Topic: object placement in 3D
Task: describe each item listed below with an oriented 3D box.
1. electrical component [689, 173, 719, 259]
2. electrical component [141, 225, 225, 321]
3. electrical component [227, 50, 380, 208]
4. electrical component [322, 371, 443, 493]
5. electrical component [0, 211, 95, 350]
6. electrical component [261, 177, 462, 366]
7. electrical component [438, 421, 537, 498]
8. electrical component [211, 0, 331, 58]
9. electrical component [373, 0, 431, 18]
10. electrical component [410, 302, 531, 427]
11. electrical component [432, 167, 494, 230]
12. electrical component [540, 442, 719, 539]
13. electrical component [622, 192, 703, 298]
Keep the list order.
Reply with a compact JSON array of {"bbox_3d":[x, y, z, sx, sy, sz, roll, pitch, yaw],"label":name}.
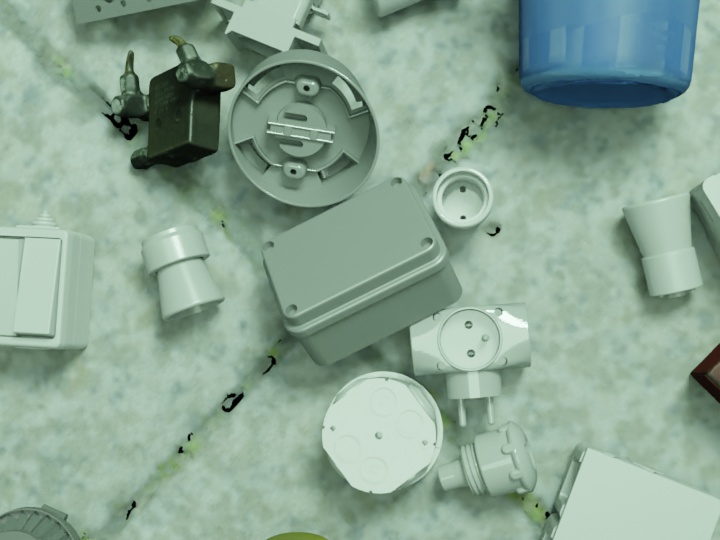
[{"bbox_3d":[0.258,-0.026,0.695,0.050,0.056,0.089,-30,84,3],"label":"electrical component"},{"bbox_3d":[-0.122,0.002,0.737,0.045,0.045,0.055,-20,84,4],"label":"electrical component"},{"bbox_3d":[-0.038,-0.095,0.713,0.099,0.064,0.099,-1,116,-2],"label":"electrical component"},{"bbox_3d":[0.014,0.108,0.713,0.080,0.051,0.080,0,86,6],"label":"electrical component"},{"bbox_3d":[-0.223,0.006,0.739,0.062,0.061,0.096,3,86,6],"label":"electrical component"},{"bbox_3d":[0.000,0.000,0.703,0.113,0.057,0.078,-26,49,3],"label":"electrical component"},{"bbox_3d":[0.083,0.129,0.709,0.062,0.048,0.048,-18,84,11],"label":"electrical component"},{"bbox_3d":[-0.057,-0.178,0.746,0.081,0.042,0.063,23,87,6],"label":"electrical component"},{"bbox_3d":[0.040,-0.201,0.738,0.065,0.044,0.044,-11,85,0],"label":"electrical component"},{"bbox_3d":[0.074,0.064,0.713,0.077,0.044,0.079,-5,85,5],"label":"electrical component"},{"bbox_3d":[0.069,-0.046,0.720,0.040,0.046,0.040,0,86,6],"label":"electrical component"},{"bbox_3d":[0.157,0.196,0.686,0.089,0.062,0.150,21,88,7],"label":"electrical component"},{"bbox_3d":[0.202,-0.015,0.708,0.044,0.044,0.065,-13,90,5],"label":"electrical component"}]
